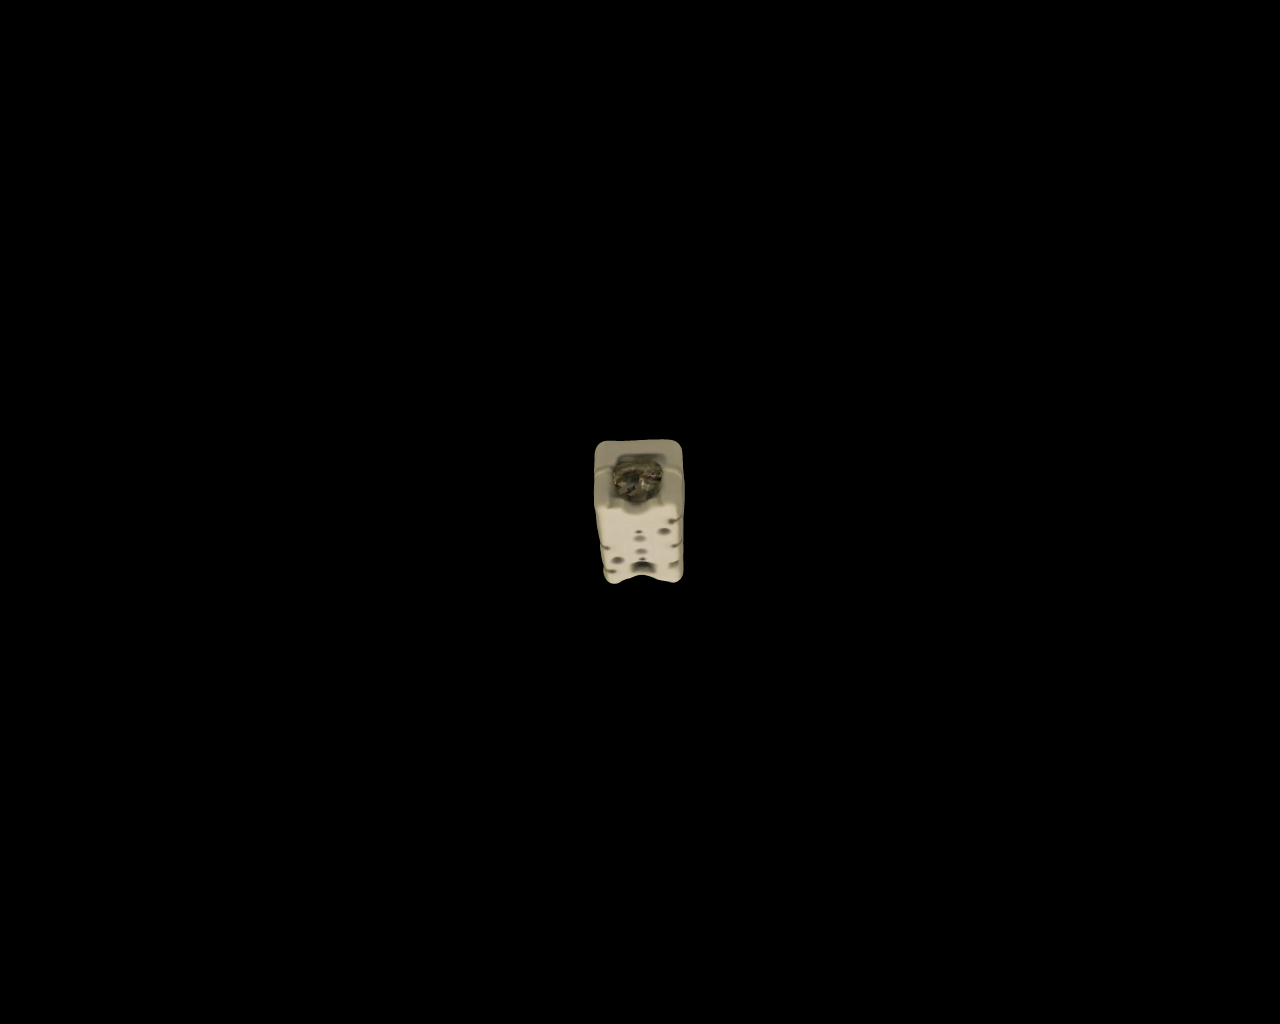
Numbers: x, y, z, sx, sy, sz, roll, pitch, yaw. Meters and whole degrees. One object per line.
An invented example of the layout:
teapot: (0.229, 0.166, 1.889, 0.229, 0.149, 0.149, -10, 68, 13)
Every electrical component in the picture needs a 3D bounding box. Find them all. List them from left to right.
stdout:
electrical component: (0.001, -0.003, 0.650, 0.050, 0.056, 0.089, -1, -34, 2)
